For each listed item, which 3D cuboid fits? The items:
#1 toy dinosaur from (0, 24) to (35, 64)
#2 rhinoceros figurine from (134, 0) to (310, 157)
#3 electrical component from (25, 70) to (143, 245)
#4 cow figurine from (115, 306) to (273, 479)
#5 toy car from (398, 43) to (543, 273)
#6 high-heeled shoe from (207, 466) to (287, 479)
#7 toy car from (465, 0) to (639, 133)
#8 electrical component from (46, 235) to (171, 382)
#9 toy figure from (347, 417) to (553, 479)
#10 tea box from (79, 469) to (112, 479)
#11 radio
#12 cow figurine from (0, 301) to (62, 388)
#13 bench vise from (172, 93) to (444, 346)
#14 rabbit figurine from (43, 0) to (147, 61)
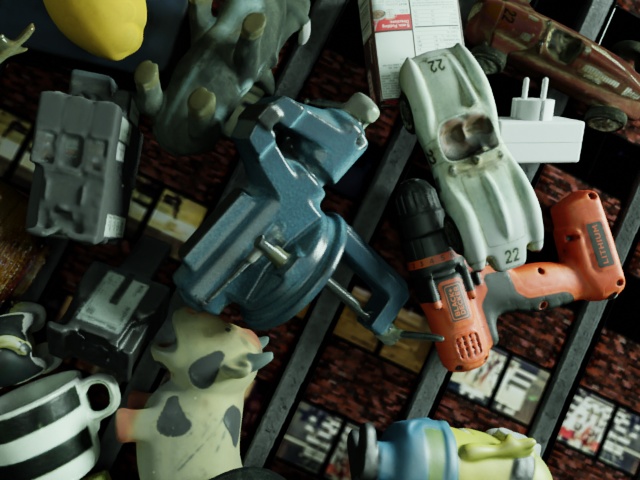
[{"bbox_3d":[-0.424,-0.122,0.387,0.472,0.105,0.198,12,82,10],"label":"toy dinosaur"},{"bbox_3d":[-0.071,-0.151,0.454,0.073,0.112,0.190,27,72,15],"label":"rhinoceros figurine"},{"bbox_3d":[-0.186,-0.063,0.437,0.058,0.115,0.134,8,86,-11],"label":"electrical component"},{"bbox_3d":[-0.100,0.152,0.454,0.127,0.085,0.194,-5,92,-9],"label":"cow figurine"},{"bbox_3d":[0.127,-0.070,0.461,0.073,0.056,0.201,-18,81,-7],"label":"toy car"},{"bbox_3d":[-0.041,0.256,0.430,0.249,0.086,0.145,-1,126,-18],"label":"high-heeled shoe"},{"bbox_3d":[0.238,-0.179,0.525,0.202,0.053,0.089,25,82,-4],"label":"toy car"},{"bbox_3d":[-0.170,0.052,0.462,0.075,0.047,0.119,19,44,-4],"label":"electrical component"},{"bbox_3d":[0.116,0.208,0.481,0.180,0.082,0.089,8,85,-9],"label":"toy figure"},{"bbox_3d":[-0.237,0.264,0.423,0.170,0.068,0.098,-24,90,7],"label":"tea box"},{"bbox_3d":[-0.220,-0.213,0.461,0.230,0.073,0.131,12,87,-5],"label":"radio"},{"bbox_3d":[-0.306,0.102,0.424,0.167,0.098,0.068,-14,93,-10],"label":"cow figurine"},{"bbox_3d":[0.004,0.000,0.462,0.240,0.129,0.223,43,73,-24],"label":"bench vise"},{"bbox_3d":[-0.154,-0.220,0.377,0.162,0.122,0.173,16,104,-13],"label":"rabbit figurine"}]
